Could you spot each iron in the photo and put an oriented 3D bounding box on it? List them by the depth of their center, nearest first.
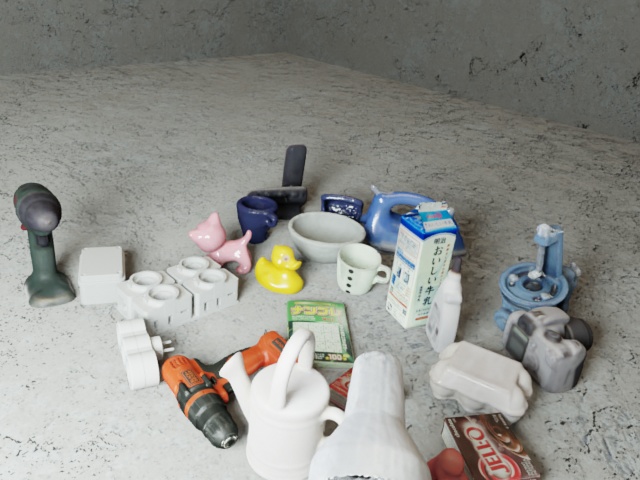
[{"bbox_3d":[0.221,-0.046,1.315,0.258,0.141,0.118,8,27,3],"label":"iron"}]

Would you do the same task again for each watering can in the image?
[{"bbox_3d":[-0.045,0.197,0.716,0.173,0.194,0.101,7,27,0],"label":"watering can"}]

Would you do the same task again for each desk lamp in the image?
[{"bbox_3d":[0.050,0.243,0.625,0.118,0.213,0.203,8,27,2],"label":"desk lamp"}]

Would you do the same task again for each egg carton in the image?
[{"bbox_3d":[0.247,0.219,0.881,0.150,0.069,0.107,19,29,22],"label":"egg carton"}]

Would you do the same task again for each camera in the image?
[{"bbox_3d":[0.408,0.171,0.978,0.137,0.101,0.143,-3,29,-19],"label":"camera"}]

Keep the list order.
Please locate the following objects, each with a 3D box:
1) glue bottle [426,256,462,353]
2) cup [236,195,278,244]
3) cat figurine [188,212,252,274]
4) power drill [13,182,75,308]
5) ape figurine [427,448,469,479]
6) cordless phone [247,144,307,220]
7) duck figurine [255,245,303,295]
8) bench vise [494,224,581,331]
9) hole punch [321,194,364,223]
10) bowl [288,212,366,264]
[{"bbox_3d":[0.220,0.106,0.982,0.037,0.173,0.078,3,27,-7],"label":"glue bottle"},{"bbox_3d":[-0.132,-0.035,1.261,0.092,0.095,0.117,-17,35,-38],"label":"cup"},{"bbox_3d":[-0.197,0.003,1.144,0.128,0.118,0.067,1,27,-11],"label":"cat figurine"},{"bbox_3d":[-0.471,0.004,0.975,0.076,0.208,0.228,-11,32,-31],"label":"power drill"},{"bbox_3d":[0.149,0.291,0.690,0.077,0.092,0.076,8,27,2],"label":"ape figurine"},{"bbox_3d":[-0.100,-0.146,1.386,0.148,0.185,0.094,-6,30,-24],"label":"cordless phone"},{"bbox_3d":[-0.078,0.049,1.118,0.104,0.086,0.078,21,30,26],"label":"duck figurine"},{"bbox_3d":[0.417,0.055,1.076,0.121,0.220,0.208,24,31,30],"label":"bench vise"},{"bbox_3d":[0.051,-0.082,1.401,0.108,0.091,0.101,9,27,4],"label":"hole punch"},{"bbox_3d":[0.011,0.004,1.240,0.167,0.075,0.167,6,27,-3],"label":"bowl"}]
